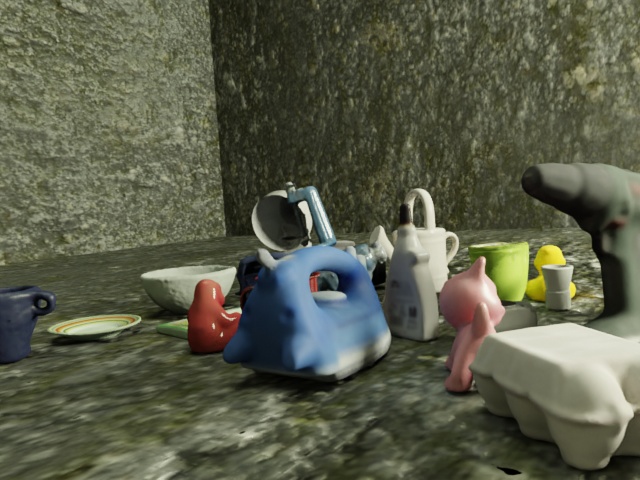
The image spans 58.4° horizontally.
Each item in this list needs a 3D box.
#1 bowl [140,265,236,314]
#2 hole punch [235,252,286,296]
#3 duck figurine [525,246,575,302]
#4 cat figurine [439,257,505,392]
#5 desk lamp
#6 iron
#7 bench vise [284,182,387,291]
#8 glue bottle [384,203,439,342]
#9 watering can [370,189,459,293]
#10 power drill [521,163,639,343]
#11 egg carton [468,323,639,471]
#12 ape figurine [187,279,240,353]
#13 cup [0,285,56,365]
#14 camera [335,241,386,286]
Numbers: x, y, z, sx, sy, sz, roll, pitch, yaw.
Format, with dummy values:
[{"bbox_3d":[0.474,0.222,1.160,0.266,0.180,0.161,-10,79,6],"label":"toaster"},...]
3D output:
[{"bbox_3d":[-0.232,0.091,1.022,0.167,0.075,0.167,-4,4,1],"label":"bowl"},{"bbox_3d":[-0.111,0.068,1.124,0.109,0.091,0.101,-5,4,-17],"label":"hole punch"},{"bbox_3d":[0.376,0.053,0.940,0.077,0.086,0.105,-2,5,27],"label":"duck figurine"},{"bbox_3d":[0.152,0.077,0.567,0.067,0.118,0.128,-3,4,9],"label":"cat figurine"},{"bbox_3d":[-0.052,-0.004,1.224,0.117,0.213,0.204,-2,4,19],"label":"desk lamp"},{"bbox_3d":[0.008,0.068,0.650,0.118,0.141,0.259,-1,5,33],"label":"iron"},{"bbox_3d":[0.009,0.003,1.021,0.207,0.220,0.121,-4,4,-4],"label":"bench vise"},{"bbox_3d":[0.115,0.039,0.737,0.037,0.173,0.077,-7,5,-34],"label":"glue bottle"},{"bbox_3d":[0.181,0.001,1.082,0.173,0.194,0.100,-7,5,-40],"label":"watering can"},{"bbox_3d":[0.328,0.014,0.653,0.230,0.208,0.075,-5,5,-24],"label":"power drill"},{"bbox_3d":[0.187,0.109,0.427,0.107,0.069,0.150,-5,4,-15],"label":"egg carton"},{"bbox_3d":[-0.141,0.096,0.742,0.077,0.092,0.076,-1,5,34],"label":"ape figurine"},{"bbox_3d":[-0.394,0.110,0.742,0.117,0.095,0.092,-3,4,6],"label":"cup"},{"bbox_3d":[0.061,0.051,1.132,0.136,0.101,0.143,-3,4,2],"label":"camera"}]
